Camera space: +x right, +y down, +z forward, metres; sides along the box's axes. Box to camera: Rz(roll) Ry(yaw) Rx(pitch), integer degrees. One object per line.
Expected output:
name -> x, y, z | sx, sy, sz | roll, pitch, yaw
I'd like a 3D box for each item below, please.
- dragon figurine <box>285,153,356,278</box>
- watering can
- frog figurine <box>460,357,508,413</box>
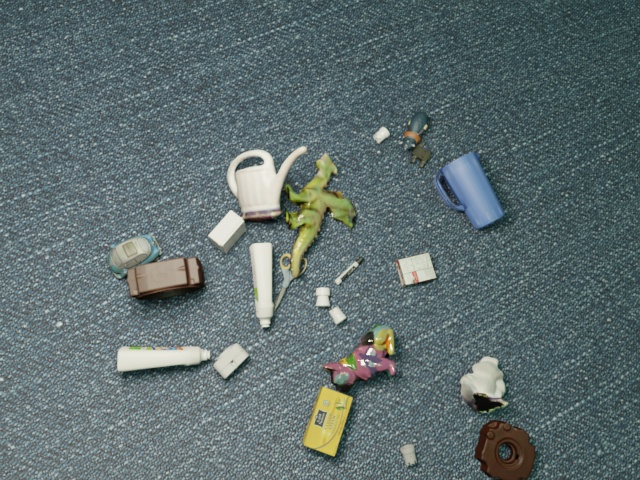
dragon figurine -> 0.005, -0.083, 1.658 | 0.243, 0.120, 0.415 | -1, 76, -15
watering can -> -0.164, -0.170, 1.583 | 0.105, 0.346, 0.223 | -14, 98, -49
frog figurine -> 0.498, 0.437, 1.579 | 0.137, 0.120, 0.163 | 6, 39, 3
